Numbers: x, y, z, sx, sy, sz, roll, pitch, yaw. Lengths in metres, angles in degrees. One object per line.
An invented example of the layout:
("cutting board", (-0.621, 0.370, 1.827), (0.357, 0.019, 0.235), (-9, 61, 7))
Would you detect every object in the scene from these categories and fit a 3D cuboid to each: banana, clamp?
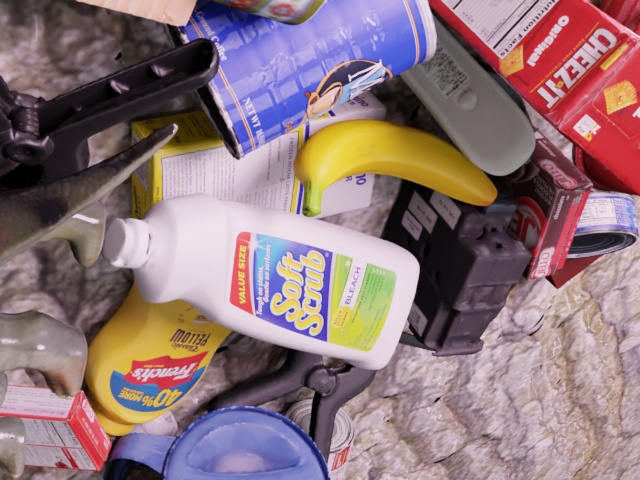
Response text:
("banana", (0.047, -0.051, 0.736), (0.197, 0.069, 0.037), (-6, 167, -43))
("clamp", (-0.160, -0.066, 0.614), (0.164, 0.036, 0.210), (6, 148, -23))
("clamp", (-0.013, 0.118, 0.913), (0.120, 0.039, 0.171), (30, 88, -20))

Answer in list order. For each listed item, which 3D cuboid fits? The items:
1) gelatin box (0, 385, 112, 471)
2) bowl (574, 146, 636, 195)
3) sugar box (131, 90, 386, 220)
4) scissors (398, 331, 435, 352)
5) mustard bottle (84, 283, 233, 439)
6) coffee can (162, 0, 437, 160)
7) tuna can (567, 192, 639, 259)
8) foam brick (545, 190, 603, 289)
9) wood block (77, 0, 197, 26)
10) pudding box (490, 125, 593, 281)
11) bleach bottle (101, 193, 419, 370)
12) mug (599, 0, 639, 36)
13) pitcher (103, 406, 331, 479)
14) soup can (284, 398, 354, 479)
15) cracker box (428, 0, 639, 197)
("gelatin box", (-0.211, 0.141, 0.805), (0.089, 0.030, 0.073), (1, 138, 14))
("bowl", (0.304, -0.094, 0.929), (0.162, 0.055, 0.162), (-17, 135, -18))
("sugar box", (-0.043, -0.052, 0.755), (0.176, 0.048, 0.093), (-15, 135, -26))
("scissors", (0.025, 0.051, 0.867), (0.201, 0.016, 0.096), (6, 129, -14))
("mustard bottle", (-0.126, 0.083, 0.816), (0.096, 0.058, 0.192), (14, 120, -45))
("coffee can", (-0.014, -0.127, 0.661), (0.140, 0.103, 0.103), (-28, 138, -7))
("tuna can", (0.218, -0.011, 0.881), (0.086, 0.034, 0.086), (-4, 164, -1))
("foam brick", (0.223, -0.006, 0.961), (0.078, 0.051, 0.053), (-36, 137, 1))
("wood block", (-0.080, -0.226, 0.538), (0.090, 0.090, 0.206), (8, 123, -36))
("pudding box", (0.159, -0.037, 0.844), (0.039, 0.113, 0.090), (-8, 131, -23))
("bleach bottle", (-0.041, 0.029, 0.740), (0.250, 0.068, 0.102), (13, 100, -44))
("mug", (0.243, -0.152, 0.803), (0.117, 0.093, 0.082), (-32, 148, -60))
("pitcher", (-0.097, 0.238, 0.893), (0.144, 0.149, 0.243), (-17, 157, -29))
("soup can", (-0.009, 0.206, 0.995), (0.068, 0.068, 0.102), (-9, 132, -26))
("cracker box", (0.155, -0.122, 0.689), (0.072, 0.214, 0.164), (-48, 136, 15))
